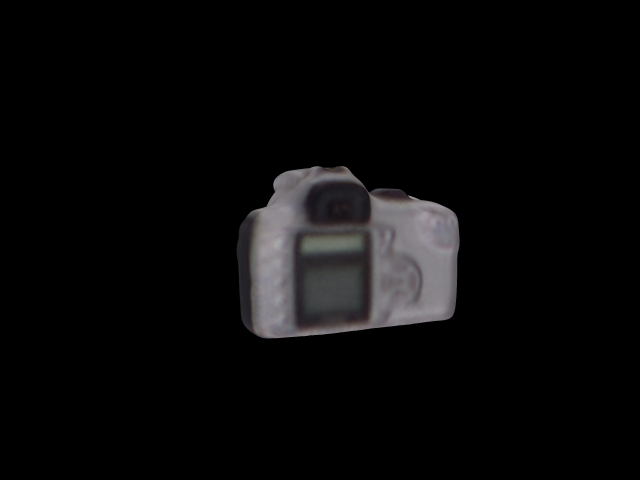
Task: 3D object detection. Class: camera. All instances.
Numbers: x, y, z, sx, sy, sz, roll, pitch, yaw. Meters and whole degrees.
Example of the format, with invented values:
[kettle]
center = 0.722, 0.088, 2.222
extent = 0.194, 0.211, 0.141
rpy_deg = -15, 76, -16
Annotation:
[camera]
center = 0.004, 0.001, 0.400
extent = 0.143, 0.101, 0.136
rpy_deg = -2, 5, -23
